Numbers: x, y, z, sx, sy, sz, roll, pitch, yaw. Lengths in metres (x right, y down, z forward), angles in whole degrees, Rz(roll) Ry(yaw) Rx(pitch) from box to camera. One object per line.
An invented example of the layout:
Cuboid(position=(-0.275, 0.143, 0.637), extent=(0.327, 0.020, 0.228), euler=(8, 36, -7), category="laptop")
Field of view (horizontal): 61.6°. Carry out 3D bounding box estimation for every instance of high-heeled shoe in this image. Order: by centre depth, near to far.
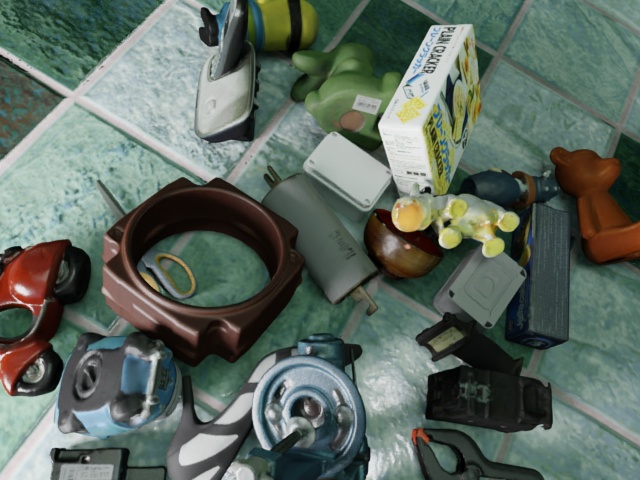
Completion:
Cuboid(position=(-0.054, 0.206, 0.622), extent=(0.249, 0.086, 0.145), euler=(-10, 74, -11), category="high-heeled shoe")

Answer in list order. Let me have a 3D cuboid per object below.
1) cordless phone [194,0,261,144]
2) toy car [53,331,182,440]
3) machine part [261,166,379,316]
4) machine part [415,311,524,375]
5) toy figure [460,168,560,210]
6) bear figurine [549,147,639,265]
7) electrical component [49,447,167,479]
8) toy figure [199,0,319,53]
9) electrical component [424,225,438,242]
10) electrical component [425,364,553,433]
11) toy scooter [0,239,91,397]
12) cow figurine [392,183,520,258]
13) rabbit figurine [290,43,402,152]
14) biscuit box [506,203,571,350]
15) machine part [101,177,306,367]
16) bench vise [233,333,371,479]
Cuboid(position=(-0.116, -0.227, 0.723), extent=(0.089, 0.184, 0.146), euler=(7, 67, -15), category="cordless phone")
Cuboid(position=(-0.207, 0.158, 0.588), extent=(0.162, 0.102, 0.109), euler=(-16, 60, 30), category="toy car")
Cuboid(position=(-0.001, -0.002, 0.715), extent=(0.079, 0.079, 0.243), euler=(-32, 77, -22), category="machine part")
Cuboid(position=(0.200, 0.147, 0.708), extent=(0.139, 0.084, 0.039), euler=(31, 37, -8), category="machine part")
Cuboid(position=(0.292, -0.078, 0.821), extent=(0.154, 0.064, 0.058), euler=(-2, 32, -18), category="toy figure")
Cuboid(position=(0.440, -0.065, 0.815), extent=(0.120, 0.132, 0.196), euler=(7, 69, -37), category="bear figurine")
Cuboid(position=(-0.229, 0.262, 0.577), extent=(0.119, 0.047, 0.075), euler=(8, 68, -8), category="electrical component")
Cuboid(position=(-0.090, -0.325, 0.825), extent=(0.180, 0.082, 0.089), euler=(-17, 85, -23), category="toy figure")
Cuboid(position=(0.166, -0.033, 0.795), extent=(0.063, 0.021, 0.094), euler=(38, 66, 4), category="electrical component")
Cuboid(position=(0.194, 0.194, 0.648), extent=(0.115, 0.134, 0.058), euler=(13, 67, -4), category="electrical component")
Cuboid(position=(-0.349, 0.079, 0.611), extent=(0.135, 0.075, 0.184), euler=(11, 71, -7), category="toy scooter")
Cuboid(position=(0.166, -0.036, 0.712), extent=(0.167, 0.068, 0.098), euler=(12, 21, -16), category="cow figurine")
Cuboid(position=(0.035, -0.232, 0.815), extent=(0.159, 0.121, 0.170), euler=(4, 50, -3), category="rabbit figurine")
Cuboid(position=(0.315, 0.051, 0.773), extent=(0.063, 0.059, 0.202), euler=(16, 66, -7), category="biscuit box")
Cuboid(position=(-0.135, 0.028, 0.636), extent=(0.201, 0.087, 0.201), euler=(33, 48, 11), category="machine part")
Cuboid(position=(-0.018, 0.210, 0.524), extent=(0.129, 0.240, 0.223), euler=(9, 91, 20), category="bench vise")
